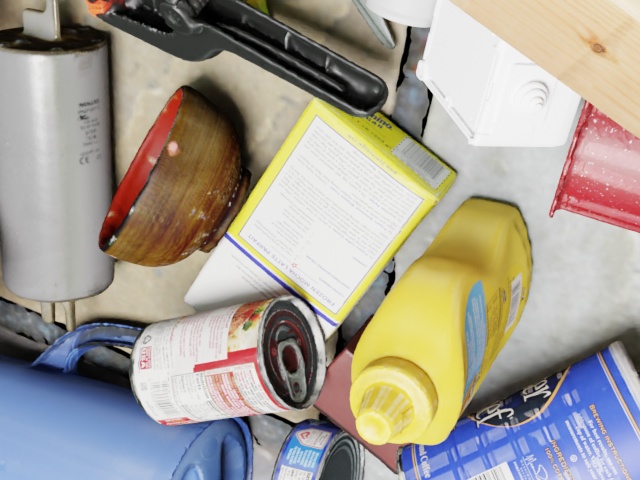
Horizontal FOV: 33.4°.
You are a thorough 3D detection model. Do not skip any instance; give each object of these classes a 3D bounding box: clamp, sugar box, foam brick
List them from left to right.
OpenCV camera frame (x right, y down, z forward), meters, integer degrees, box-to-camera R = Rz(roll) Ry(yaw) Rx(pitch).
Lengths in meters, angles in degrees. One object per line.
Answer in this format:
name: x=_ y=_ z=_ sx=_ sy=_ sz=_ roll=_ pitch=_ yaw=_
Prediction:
clamp: x=-0.063 y=-0.129 z=0.594 sx=0.210 sy=0.036 sz=0.164 roll=9 pitch=146 yaw=53
sugar box: x=-0.004 y=0.001 z=0.657 sx=0.093 sy=0.048 sz=0.176 roll=40 pitch=125 yaw=5
foam brick: x=0.040 y=0.096 z=0.671 sx=0.078 sy=0.052 sz=0.051 roll=38 pitch=121 yaw=5

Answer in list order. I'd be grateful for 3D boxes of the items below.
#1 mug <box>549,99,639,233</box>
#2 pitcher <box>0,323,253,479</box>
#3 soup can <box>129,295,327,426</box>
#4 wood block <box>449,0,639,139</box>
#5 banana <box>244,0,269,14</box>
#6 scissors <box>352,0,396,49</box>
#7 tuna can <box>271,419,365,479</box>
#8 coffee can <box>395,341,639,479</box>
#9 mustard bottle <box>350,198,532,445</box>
mug: x=0.171 y=-0.055 z=0.532 sx=0.081 sy=0.093 sz=0.117 roll=18 pitch=97 yaw=12
pitcher: x=-0.176 y=0.145 z=0.758 sx=0.243 sy=0.149 sz=0.145 roll=14 pitch=131 yaw=23
soup can: x=-0.056 y=0.075 z=0.648 sx=0.102 sy=0.068 sz=0.068 roll=-13 pitch=105 yaw=31
wood block: x=0.096 y=-0.143 z=0.449 sx=0.206 sy=0.091 sz=0.090 roll=36 pitch=79 yaw=-2
banana: x=-0.102 y=-0.194 z=0.621 sx=0.198 sy=0.037 sz=0.070 roll=37 pitch=131 yaw=8
scissors: x=-0.029 y=-0.193 z=0.604 sx=0.096 sy=0.016 sz=0.202 roll=-11 pitch=106 yaw=30
tuna can: x=-0.002 y=0.161 z=0.698 sx=0.034 sy=0.086 sz=0.086 roll=9 pitch=114 yaw=23
coffee can: x=0.127 y=0.132 z=0.594 sx=0.140 sy=0.102 sz=0.103 roll=-28 pitch=98 yaw=12
mustard bottle: x=0.062 y=0.052 z=0.560 sx=0.058 sy=0.191 sz=0.096 roll=14 pitch=116 yaw=19
